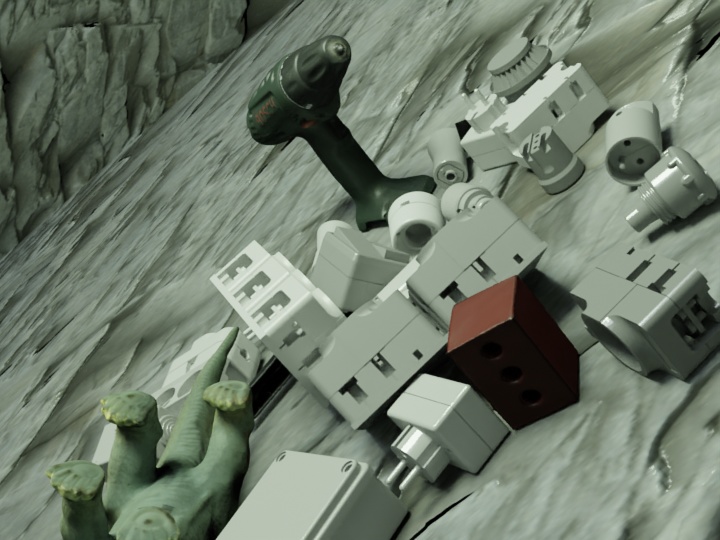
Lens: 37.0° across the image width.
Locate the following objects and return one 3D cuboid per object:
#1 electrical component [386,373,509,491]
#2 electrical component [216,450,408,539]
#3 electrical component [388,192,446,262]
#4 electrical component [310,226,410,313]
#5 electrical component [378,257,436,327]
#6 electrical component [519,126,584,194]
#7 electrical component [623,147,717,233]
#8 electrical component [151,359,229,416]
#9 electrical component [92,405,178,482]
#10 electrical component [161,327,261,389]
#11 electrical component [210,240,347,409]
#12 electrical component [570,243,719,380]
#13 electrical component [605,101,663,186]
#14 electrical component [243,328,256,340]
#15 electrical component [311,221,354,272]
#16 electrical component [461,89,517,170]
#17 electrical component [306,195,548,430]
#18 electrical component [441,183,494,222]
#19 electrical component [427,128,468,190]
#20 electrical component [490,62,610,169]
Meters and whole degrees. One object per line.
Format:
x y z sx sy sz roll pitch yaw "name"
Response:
0.047 0.115 0.720 0.076 0.047 0.066 -49 21 -17 "electrical component"
-0.040 0.183 0.730 0.108 0.056 0.109 -52 23 -25 "electrical component"
0.054 -0.038 1.000 0.055 0.055 0.047 -35 25 20 "electrical component"
0.000 0.000 0.968 0.096 0.062 0.061 38 113 63 "electrical component"
0.043 0.032 0.895 0.077 0.043 0.079 -45 21 -5 "electrical component"
0.164 -0.095 0.925 0.040 0.046 0.040 -36 22 17 "electrical component"
0.215 -0.052 0.756 0.062 0.048 0.048 -42 20 20 "electrical component"
-0.170 0.144 1.029 0.121 0.063 0.078 -32 23 26 "electrical component"
-0.178 0.167 0.953 0.100 0.100 0.048 -24 40 39 "electrical component"
-0.149 0.103 1.087 0.095 0.053 0.059 -32 23 24 "electrical component"
-0.059 0.040 0.915 0.062 0.089 0.150 -42 29 -5 "electrical component"
0.175 0.027 0.660 0.056 0.050 0.089 -44 21 -4 "electrical component"
0.217 -0.106 0.854 0.043 0.043 0.081 -30 23 29 "electrical component"
-0.090 0.047 1.104 0.079 0.044 0.077 -38 21 12 "electrical component"
-0.029 -0.015 1.122 0.044 0.044 0.065 -29 29 31 "electrical component"
0.128 -0.144 1.041 0.066 0.076 0.047 -10 38 55 "electrical component"
0.047 0.033 0.801 0.186 0.060 0.105 -43 -9 -3 "electrical component"
0.103 -0.056 0.964 0.040 0.040 0.078 -45 21 -8 "electrical component"
0.091 -0.111 1.095 0.044 0.044 0.065 -33 27 22 "electrical component"
0.174 -0.136 0.973 0.089 0.055 0.050 -44 21 -3 "electrical component"
